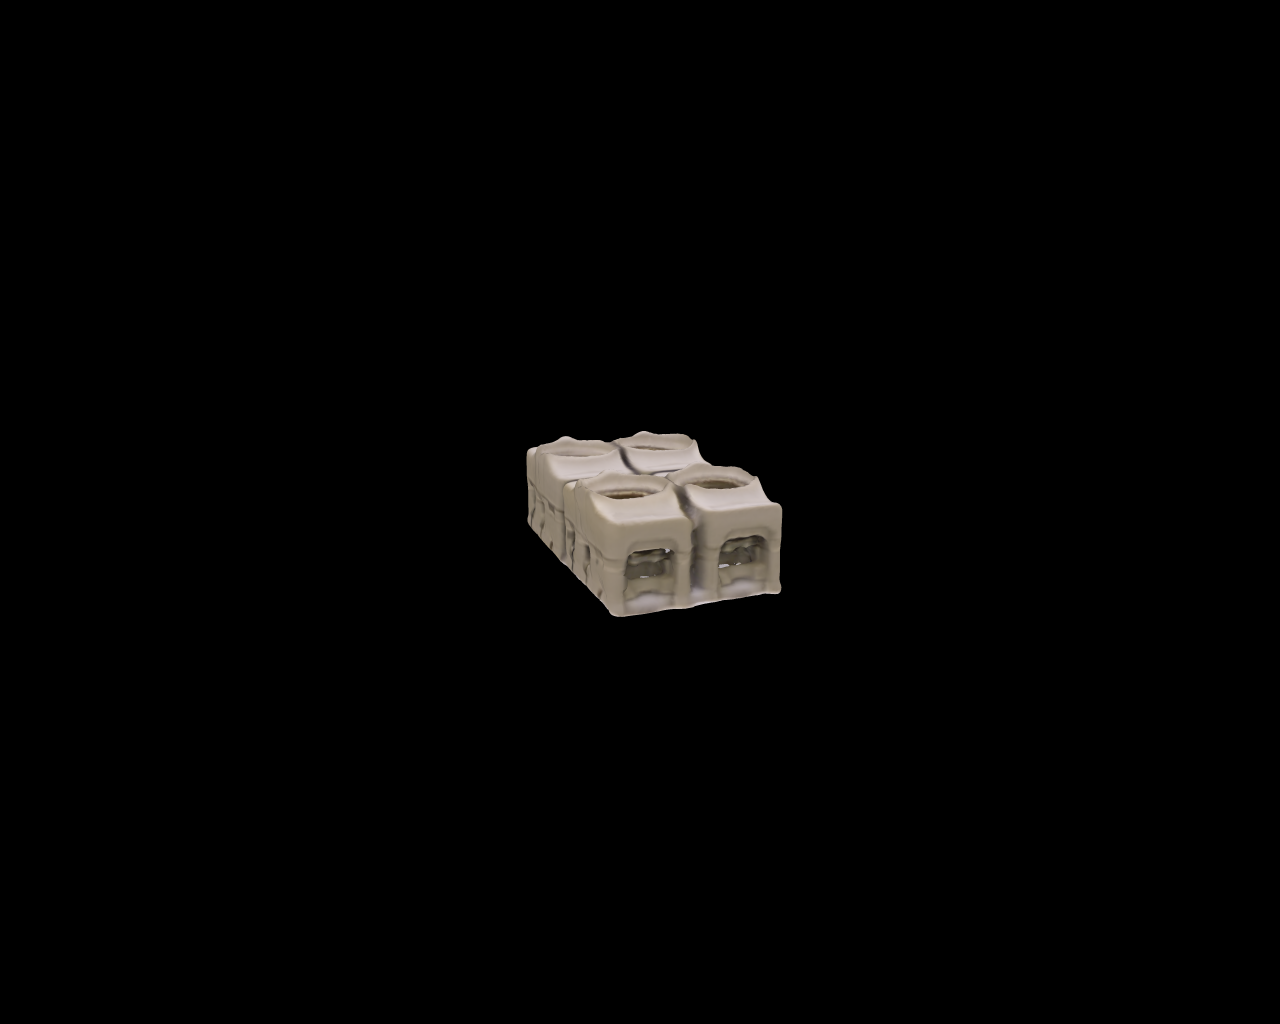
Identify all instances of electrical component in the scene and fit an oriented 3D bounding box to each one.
[{"bbox_3d":[0.001,-0.003,0.650,0.105,0.060,0.186,-6,17,-19],"label":"electrical component"}]
